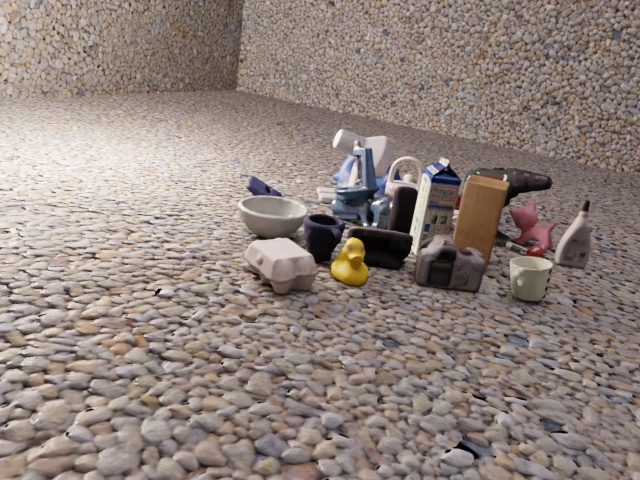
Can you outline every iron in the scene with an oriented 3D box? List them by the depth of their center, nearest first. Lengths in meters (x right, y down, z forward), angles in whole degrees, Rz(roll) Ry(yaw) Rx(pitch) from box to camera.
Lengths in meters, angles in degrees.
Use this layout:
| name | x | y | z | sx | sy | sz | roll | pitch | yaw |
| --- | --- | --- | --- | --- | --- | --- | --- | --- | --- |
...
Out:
| name | x | y | z | sx | sy | sz | roll | pitch | yaw |
| --- | --- | --- | --- | --- | --- | --- | --- | --- | --- |
| iron | 0.172 | -0.206 | 1.800 | 0.257 | 0.141 | 0.119 | 20 | 23 | 29 |

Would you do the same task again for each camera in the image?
| name | x | y | z | sx | sy | sz | roll | pitch | yaw |
| --- | --- | --- | --- | --- | --- | --- | --- | --- | --- |
| camera | 0.275 | 0.036 | 1.249 | 0.143 | 0.101 | 0.137 | 7 | 20 | -2 |

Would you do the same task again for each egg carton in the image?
| name | x | y | z | sx | sy | sz | roll | pitch | yaw |
| --- | --- | --- | --- | --- | --- | --- | --- | --- | --- |
| egg carton | -0.079 | 0.047 | 1.125 | 0.107 | 0.069 | 0.149 | -7 | 25 | -36 |

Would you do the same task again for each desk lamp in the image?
| name | x | y | z | sx | sy | sz | roll | pitch | yaw |
| --- | --- | --- | --- | --- | --- | --- | --- | --- | --- |
| desk lamp | 0.107 | -0.213 | 1.689 | 0.203 | 0.213 | 0.117 | 5 | 21 | -10 |

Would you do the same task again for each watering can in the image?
| name | x | y | z | sx | sy | sz | roll | pitch | yaw |
| --- | --- | --- | --- | --- | --- | --- | --- | --- | --- |
| watering can | 0.224 | -0.132 | 1.544 | 0.101 | 0.194 | 0.172 | 6 | 20 | -6 |

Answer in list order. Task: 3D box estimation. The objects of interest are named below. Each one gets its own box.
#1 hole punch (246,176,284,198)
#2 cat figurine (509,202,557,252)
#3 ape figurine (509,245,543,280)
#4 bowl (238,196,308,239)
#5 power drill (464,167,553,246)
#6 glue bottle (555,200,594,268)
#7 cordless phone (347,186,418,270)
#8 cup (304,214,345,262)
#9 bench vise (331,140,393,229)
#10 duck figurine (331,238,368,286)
| name | x | y | z | sx | sy | sz | roll | pitch | yaw |
| --- | --- | --- | --- | --- | --- | --- | --- | --- | --- |
| hole punch | -0.145 | -0.114 | 1.500 | 0.101 | 0.091 | 0.108 | 8 | 20 | -2 |
| cat figurine | 0.576 | -0.043 | 1.556 | 0.127 | 0.118 | 0.067 | 21 | 24 | 30 |
| ape figurine | 0.476 | 0.055 | 1.292 | 0.076 | 0.092 | 0.077 | -1 | 22 | -23 |
| bowl | -0.114 | -0.047 | 1.355 | 0.167 | 0.075 | 0.167 | 7 | 20 | -3 |
| power drill | 0.488 | -0.097 | 1.535 | 0.228 | 0.208 | 0.076 | 23 | 25 | 35 |
| glue bottle | 0.647 | -0.017 | 1.434 | 0.078 | 0.173 | 0.037 | 9 | 20 | 2 |
| cordless phone | 0.141 | -0.039 | 1.276 | 0.147 | 0.185 | 0.094 | 7 | 20 | -3 |
| cup | 0.011 | 0.004 | 1.239 | 0.092 | 0.095 | 0.117 | -4 | 23 | -29 |
| bench vise | 0.132 | -0.140 | 1.493 | 0.206 | 0.220 | 0.122 | 17 | 22 | 22 |
| duck figurine | 0.066 | 0.036 | 1.188 | 0.078 | 0.086 | 0.104 | 3 | 21 | -15 |
